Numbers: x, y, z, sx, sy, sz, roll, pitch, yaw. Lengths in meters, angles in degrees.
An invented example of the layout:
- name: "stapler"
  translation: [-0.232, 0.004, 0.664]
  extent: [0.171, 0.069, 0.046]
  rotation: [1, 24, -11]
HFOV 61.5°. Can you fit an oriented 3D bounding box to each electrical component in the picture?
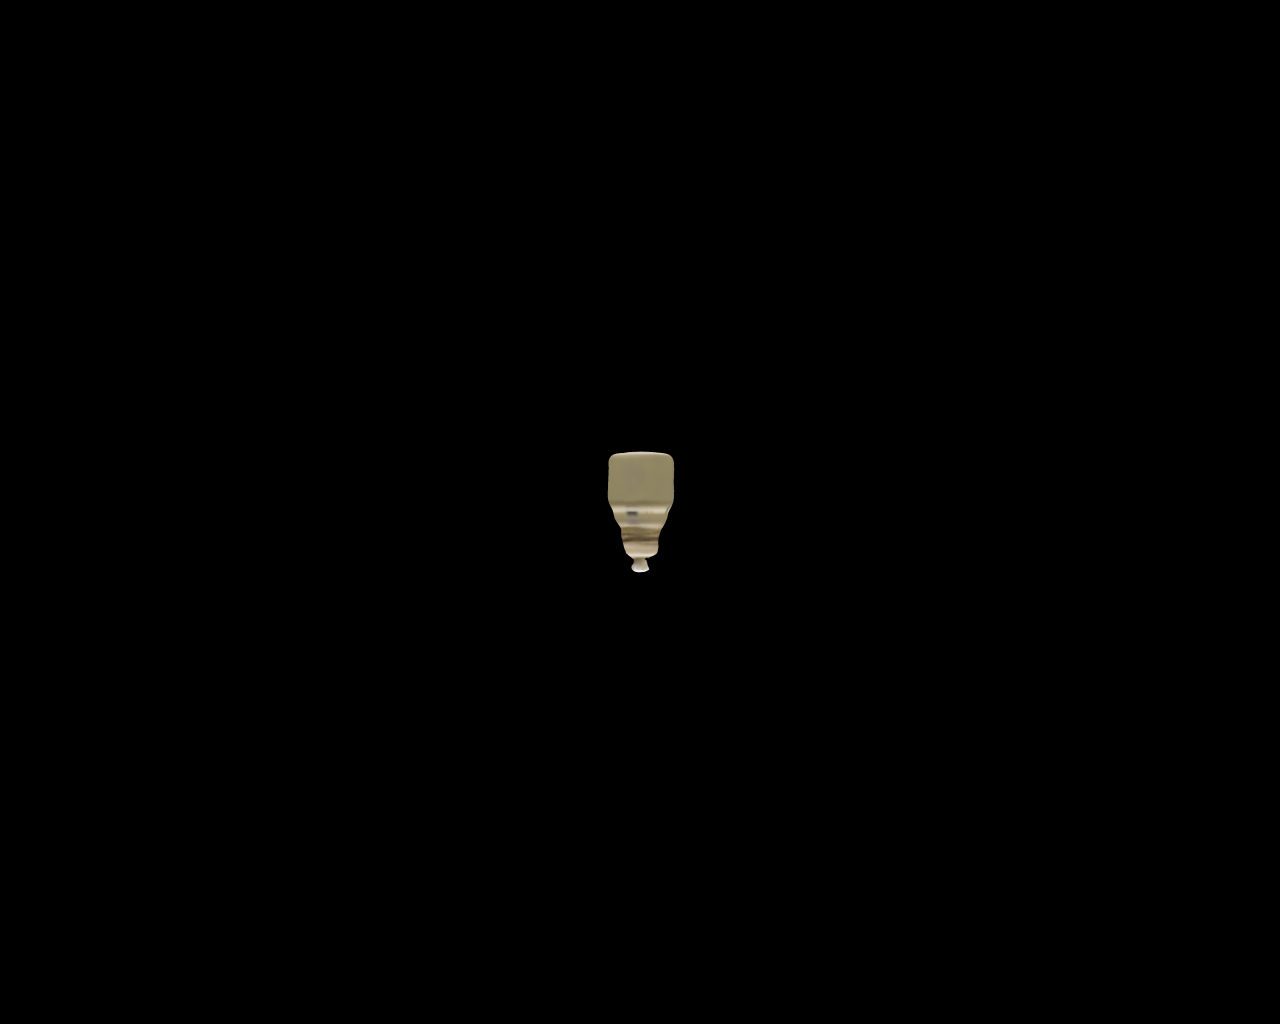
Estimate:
- name: "electrical component"
  translation: [0.001, -0.003, 0.650]
  extent: [0.040, 0.078, 0.040]
  rotation: [0, 0, 0]
